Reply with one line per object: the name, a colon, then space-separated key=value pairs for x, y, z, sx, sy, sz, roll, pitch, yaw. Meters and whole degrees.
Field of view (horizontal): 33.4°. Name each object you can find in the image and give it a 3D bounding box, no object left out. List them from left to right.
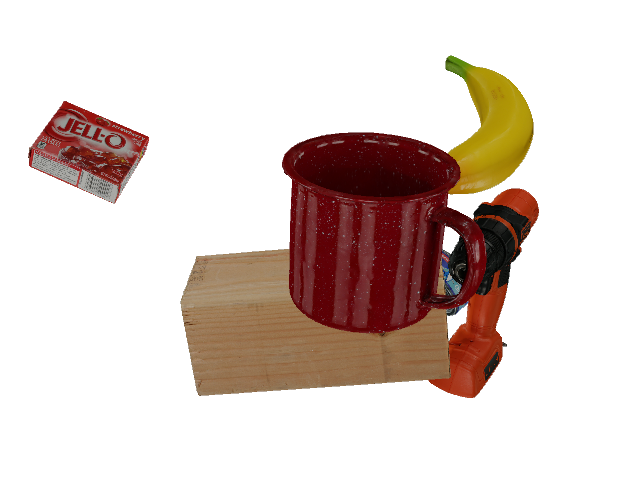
gelatin box: x=-0.214 y=-0.083 z=0.988 sx=0.089 sy=0.073 sz=0.030 roll=24 pitch=-44 yaw=-3
wood block: x=-0.001 y=0.062 z=0.878 sx=0.206 sy=0.091 sz=0.090 roll=-4 pitch=25 yaw=5
mug: x=0.035 y=0.000 z=0.565 sx=0.117 sy=0.081 sz=0.093 roll=19 pitch=30 yaw=30
tuna can: x=0.144 y=0.049 z=1.288 sx=0.033 sy=0.086 sz=0.086 roll=-40 pitch=15 yaw=-19
power drill: x=0.155 y=0.056 z=1.036 sx=0.057 sy=0.188 sz=0.184 roll=21 pitch=29 yaw=20
banana: x=0.117 y=-0.077 z=0.757 sx=0.069 sy=0.037 sz=0.197 roll=7 pitch=31 yaw=5
